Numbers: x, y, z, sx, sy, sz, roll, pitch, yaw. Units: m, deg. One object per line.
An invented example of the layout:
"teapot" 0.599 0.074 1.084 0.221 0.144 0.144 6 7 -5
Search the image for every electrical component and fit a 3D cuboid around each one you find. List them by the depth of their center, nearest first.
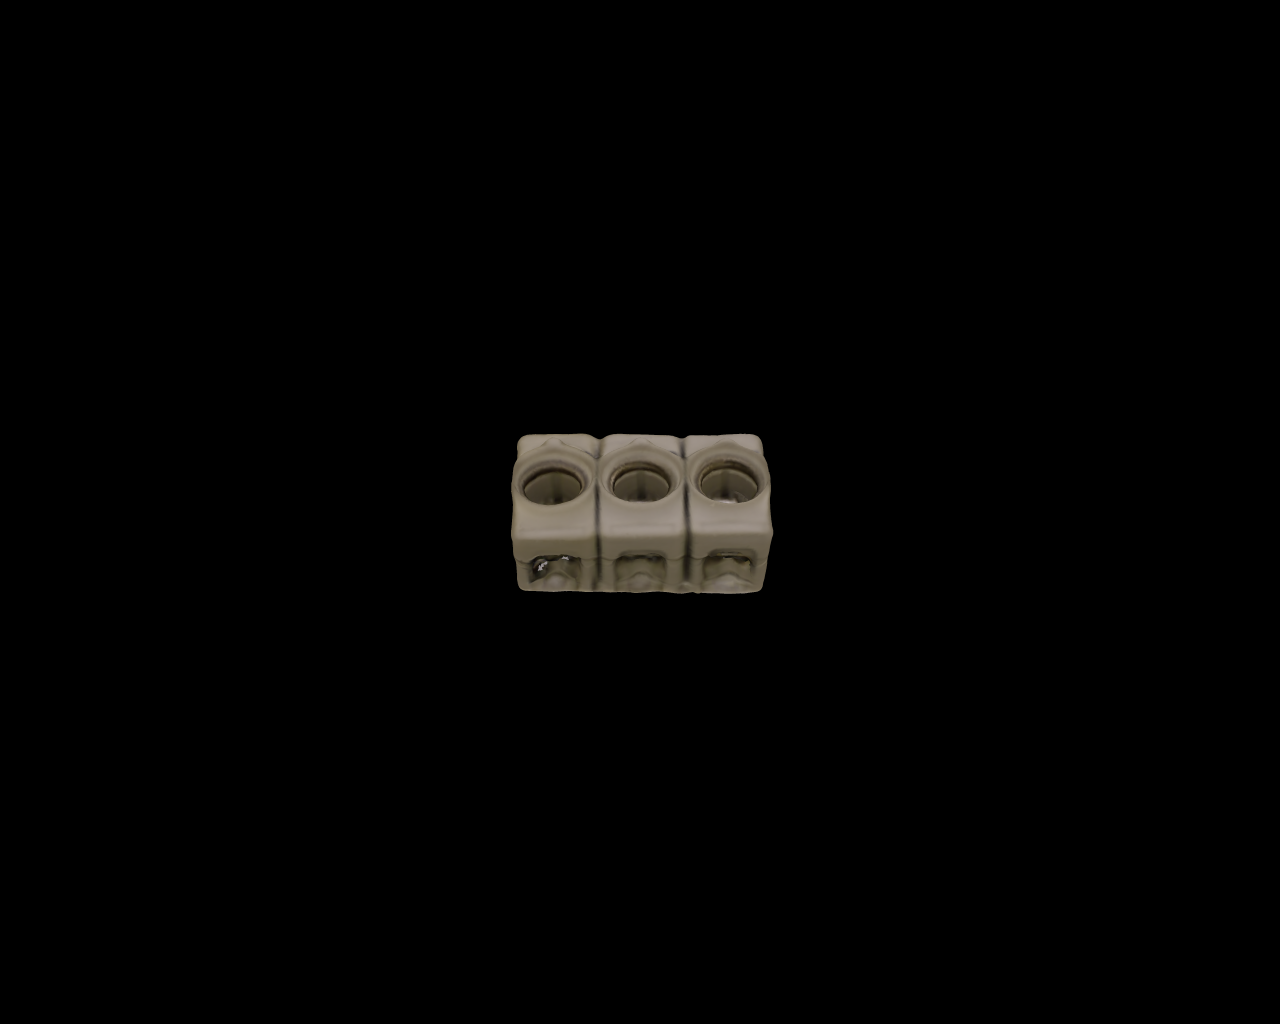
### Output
"electrical component" 0.001 -0.003 0.650 0.150 0.090 0.061 0 -43 0
